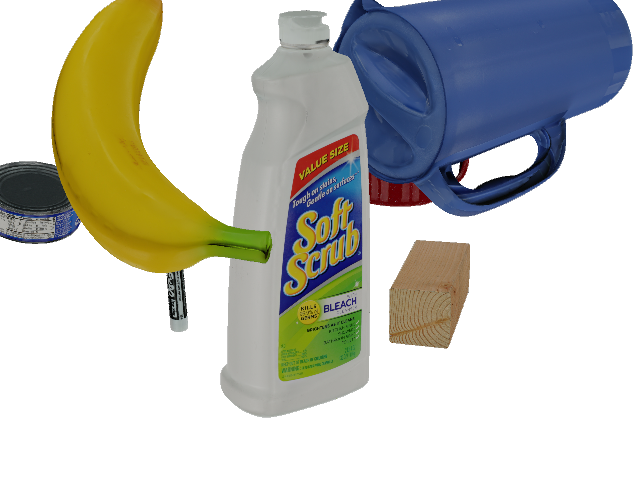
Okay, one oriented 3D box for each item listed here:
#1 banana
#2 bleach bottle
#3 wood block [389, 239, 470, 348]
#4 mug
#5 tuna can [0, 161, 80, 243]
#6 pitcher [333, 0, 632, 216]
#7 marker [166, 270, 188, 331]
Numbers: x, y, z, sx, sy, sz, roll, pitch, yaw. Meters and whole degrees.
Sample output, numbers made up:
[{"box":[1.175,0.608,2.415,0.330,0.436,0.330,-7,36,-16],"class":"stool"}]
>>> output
[{"box":[-0.082,-0.048,0.461,0.069,0.037,0.198,-8,45,-20],"class":"banana"},{"box":[-0.017,-0.018,0.686,0.102,0.251,0.068,-12,22,-31],"class":"bleach bottle"},{"box":[0.169,0.077,1.627,0.091,0.090,0.205,5,21,14],"class":"wood block"},{"box":[0.088,-0.080,1.058,0.117,0.081,0.093,2,14,7],"class":"mug"},{"box":[-0.249,-0.033,0.925,0.086,0.034,0.086,9,32,-6],"class":"tuna can"},{"box":[0.140,-0.126,0.855,0.242,0.149,0.145,-18,34,-34],"class":"pitcher"},{"box":[-0.150,0.039,1.105,0.020,0.121,0.020,0,28,0],"class":"marker"}]
